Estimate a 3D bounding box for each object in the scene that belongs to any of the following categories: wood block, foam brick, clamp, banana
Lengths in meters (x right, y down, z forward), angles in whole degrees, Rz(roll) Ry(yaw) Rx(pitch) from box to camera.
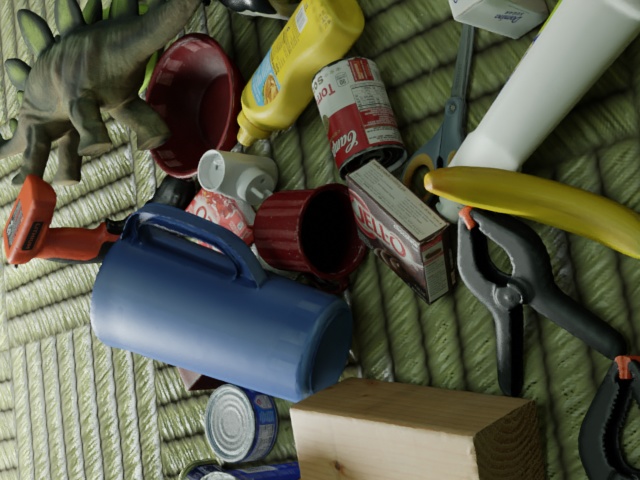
[{"bbox_3d":[0.081,0.183,0.925,0.207,0.090,0.091,0,103,45],"label":"wood block"},{"bbox_3d":[-0.115,0.121,1.164,0.078,0.052,0.051,-49,55,29],"label":"foam brick"},{"bbox_3d":[0.235,0.196,0.820,0.165,0.036,0.210,-17,74,43],"label":"clamp"},{"bbox_3d":[0.159,0.050,0.879,0.120,0.039,0.171,-40,81,33],"label":"clamp"},{"bbox_3d":[0.181,-0.026,0.839,0.198,0.069,0.037,19,105,10],"label":"banana"}]

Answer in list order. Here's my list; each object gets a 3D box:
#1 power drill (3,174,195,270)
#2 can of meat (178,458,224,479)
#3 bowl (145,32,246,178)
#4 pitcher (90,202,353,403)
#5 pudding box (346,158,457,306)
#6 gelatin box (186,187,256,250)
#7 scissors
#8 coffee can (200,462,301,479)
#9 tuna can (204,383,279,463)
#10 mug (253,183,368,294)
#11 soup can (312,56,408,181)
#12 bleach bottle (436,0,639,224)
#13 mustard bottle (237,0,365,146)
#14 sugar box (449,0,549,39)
[{"bbox_3d":[-0.251,-0.018,1.218,0.185,0.187,0.057,-58,37,28],"label":"power drill"},{"bbox_3d":[-0.112,0.300,1.146,0.084,0.057,0.102,25,104,41],"label":"can of meat"},{"bbox_3d":[-0.129,-0.147,1.196,0.162,0.055,0.162,-4,84,45],"label":"bowl"},{"bbox_3d":[-0.095,0.068,1.049,0.243,0.149,0.145,16,79,23],"label":"pitcher"},{"bbox_3d":[0.073,-0.008,0.963,0.114,0.039,0.090,43,160,37],"label":"pudding box"},{"bbox_3d":[-0.108,-0.021,1.183,0.073,0.030,0.089,-49,55,31],"label":"gelatin box"},{"bbox_3d":[0.110,-0.110,0.983,0.096,0.016,0.202,-9,80,44],"label":"scissors"},{"bbox_3d":[-0.041,0.265,1.017,0.103,0.140,0.103,-4,84,44],"label":"coffee can"},{"bbox_3d":[-0.085,0.195,1.141,0.086,0.033,0.086,-4,84,44],"label":"tuna can"},{"bbox_3d":[-0.007,0.001,1.051,0.082,0.093,0.117,2,124,50],"label":"mug"},{"bbox_3d":[0.037,-0.116,1.020,0.069,0.068,0.102,-33,64,38],"label":"soup can"},{"bbox_3d":[0.172,-0.111,0.863,0.068,0.102,0.251,38,118,6],"label":"bleach bottle"},{"bbox_3d":[-0.030,-0.170,1.093,0.192,0.058,0.096,-51,34,30],"label":"mustard bottle"},{"bbox_3d":[0.134,-0.265,0.917,0.048,0.093,0.176,-32,66,39],"label":"sugar box"}]
